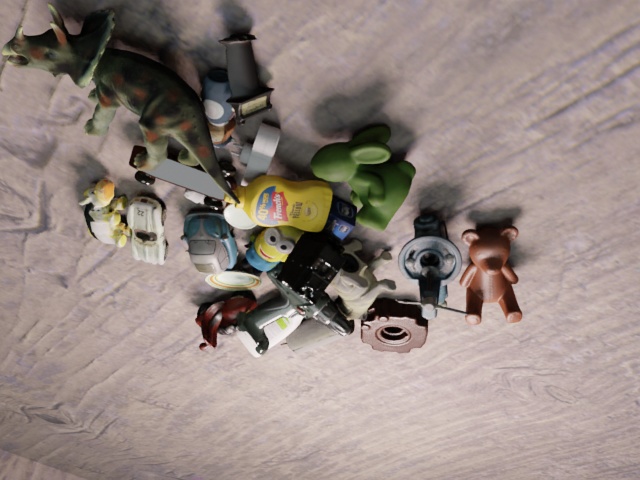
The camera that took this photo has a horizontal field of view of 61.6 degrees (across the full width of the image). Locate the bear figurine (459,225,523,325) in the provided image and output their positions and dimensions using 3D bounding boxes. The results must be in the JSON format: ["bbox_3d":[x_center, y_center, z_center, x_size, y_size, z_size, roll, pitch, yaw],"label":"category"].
[{"bbox_3d":[0.346,0.068,1.080,0.120,0.132,0.195,-4,141,10],"label":"bear figurine"}]

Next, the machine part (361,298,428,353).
[{"bbox_3d":[0.179,0.213,1.308,0.179,0.056,0.179,4,138,4],"label":"machine part"}]

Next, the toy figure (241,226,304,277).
[{"bbox_3d":[-0.102,0.008,1.125,0.082,0.089,0.180,19,145,-23],"label":"toy figure"}]

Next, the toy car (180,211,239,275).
[{"bbox_3d":[-0.237,0.020,1.143,0.109,0.103,0.161,2,134,9],"label":"toy car"}]

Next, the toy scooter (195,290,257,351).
[{"bbox_3d":[-0.237,0.202,1.309,0.184,0.135,0.075,-18,129,24],"label":"toy scooter"}]

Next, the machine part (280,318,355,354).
[{"bbox_3d":[-0.001,0.224,1.334,0.243,0.079,0.079,-29,125,33],"label":"machine part"}]

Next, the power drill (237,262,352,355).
[{"bbox_3d":[-0.071,0.173,1.212,0.207,0.086,0.232,-37,94,20],"label":"power drill"}]

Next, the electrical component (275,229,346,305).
[{"bbox_3d":[-0.014,0.043,1.018,0.058,0.134,0.115,38,172,-29],"label":"electrical component"}]

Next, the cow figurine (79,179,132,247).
[{"bbox_3d":[-0.456,-0.063,1.121,0.098,0.068,0.167,10,136,8],"label":"cow figurine"}]

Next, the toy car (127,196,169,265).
[{"bbox_3d":[-0.372,-0.014,1.163,0.073,0.056,0.201,11,136,-3],"label":"toy car"}]

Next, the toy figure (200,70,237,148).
[{"bbox_3d":[-0.176,-0.215,0.922,0.064,0.058,0.154,41,144,23],"label":"toy figure"}]

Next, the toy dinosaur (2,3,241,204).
[{"bbox_3d":[-0.271,-0.221,0.858,0.405,0.131,0.192,28,138,-11],"label":"toy dinosaur"}]

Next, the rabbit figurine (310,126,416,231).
[{"bbox_3d":[0.072,-0.116,0.935,0.170,0.121,0.159,25,128,-20],"label":"rabbit figurine"}]

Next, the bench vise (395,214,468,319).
[{"bbox_3d":[0.213,0.078,1.043,0.129,0.241,0.223,5,121,9],"label":"bench vise"}]

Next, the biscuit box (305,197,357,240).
[{"bbox_3d":[-0.002,-0.003,1.108,0.063,0.059,0.202,27,133,-17],"label":"biscuit box"}]

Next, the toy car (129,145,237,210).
[{"bbox_3d":[-0.257,-0.128,1.020,0.202,0.053,0.089,19,114,-9],"label":"toy car"}]

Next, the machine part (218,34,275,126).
[{"bbox_3d":[-0.117,-0.259,0.860,0.039,0.084,0.138,34,145,43],"label":"machine part"}]

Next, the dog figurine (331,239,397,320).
[{"bbox_3d":[0.056,0.104,1.168,0.172,0.121,0.190,22,136,-13],"label":"dog figurine"}]
